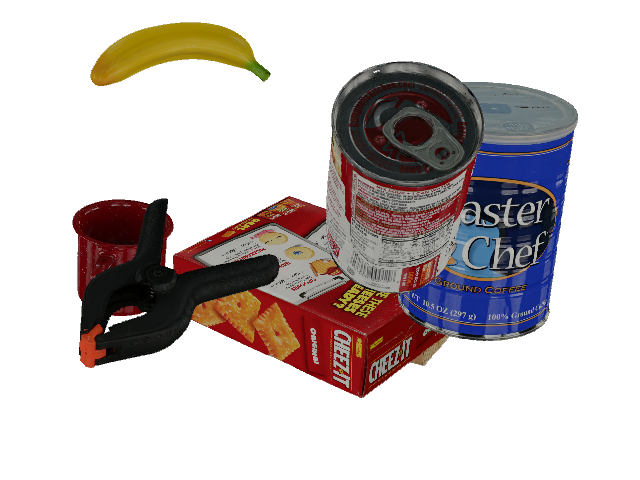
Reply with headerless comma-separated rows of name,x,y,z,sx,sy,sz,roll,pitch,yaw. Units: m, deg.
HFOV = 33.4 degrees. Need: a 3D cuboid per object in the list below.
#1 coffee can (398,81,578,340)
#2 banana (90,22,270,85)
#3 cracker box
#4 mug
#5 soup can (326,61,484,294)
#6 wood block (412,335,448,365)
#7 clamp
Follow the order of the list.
coffee can,0.106,-0.021,0.693,0.103,0.140,0.103,2,25,-1
banana,-0.145,-0.190,1.078,0.197,0.070,0.037,-9,-38,-31
cracker box,0.001,0.043,0.953,0.214,0.072,0.163,21,33,33
mug,-0.190,0.024,1.001,0.093,0.081,0.117,10,29,3
soup can,0.037,-0.026,0.511,0.068,0.068,0.102,0,-32,-2
wood block,0.036,0.058,1.172,0.206,0.091,0.090,13,26,24
clamp,-0.126,0.029,0.796,0.120,0.039,0.171,29,41,28
